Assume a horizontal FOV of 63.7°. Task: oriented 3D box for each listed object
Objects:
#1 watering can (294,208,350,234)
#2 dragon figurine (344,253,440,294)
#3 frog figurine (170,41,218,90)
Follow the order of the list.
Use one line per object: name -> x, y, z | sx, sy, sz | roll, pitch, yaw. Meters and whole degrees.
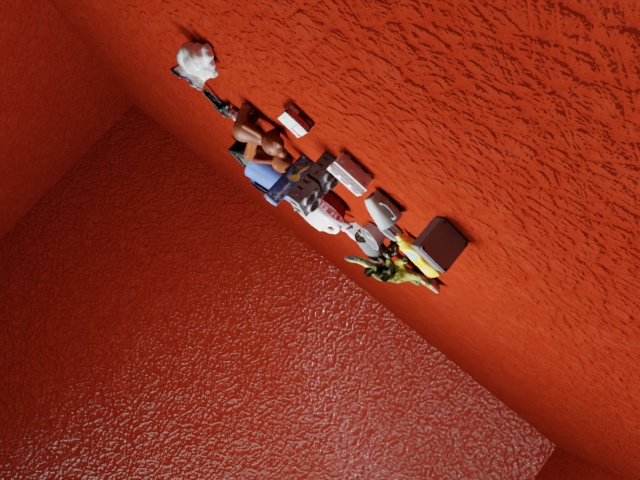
watering can -> 0.007, -0.111, 2.199 | 0.223, 0.105, 0.346 | 41, 167, -9
dragon figurine -> 0.305, 0.138, 2.057 | 0.240, 0.123, 0.412 | 30, 171, -38
frog figurine -> -0.369, -0.558, 1.583 | 0.137, 0.125, 0.156 | 48, 135, 0
